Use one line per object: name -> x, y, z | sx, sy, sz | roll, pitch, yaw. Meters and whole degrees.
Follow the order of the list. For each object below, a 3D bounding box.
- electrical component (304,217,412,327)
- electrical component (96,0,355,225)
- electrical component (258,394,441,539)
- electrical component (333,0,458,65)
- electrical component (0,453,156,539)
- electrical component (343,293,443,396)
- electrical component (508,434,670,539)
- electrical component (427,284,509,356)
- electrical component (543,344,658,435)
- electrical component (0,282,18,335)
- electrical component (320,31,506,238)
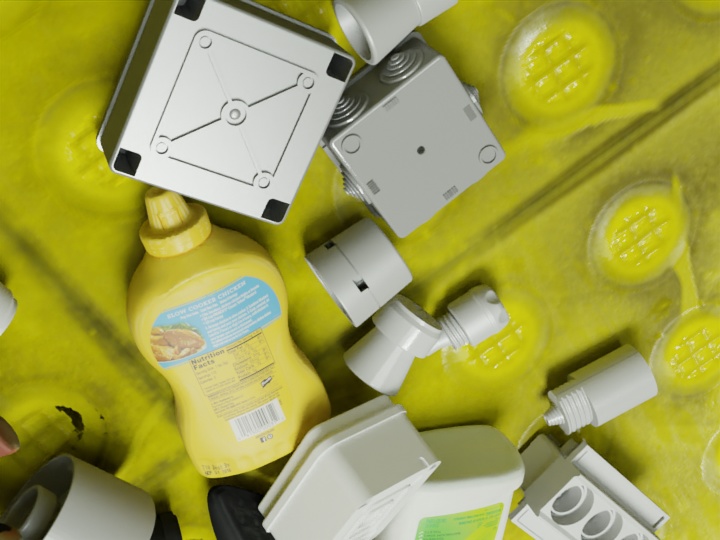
electrical component -> 0.000, 0.000, 0.676 | 0.047, 0.055, 0.055 | -37, 122, -5
electrical component -> -0.075, -0.094, 0.597 | 0.109, 0.056, 0.108 | 17, 108, -27
electrical component -> -0.010, 0.142, 0.707 | 0.078, 0.057, 0.113 | -19, 152, -41
electrical component -> 0.023, -0.153, 0.616 | 0.065, 0.044, 0.044 | -33, 122, -8
electrical component -> -0.183, 0.165, 0.663 | 0.064, 0.099, 0.099 | 40, 97, -25
electrical component -> 0.022, 0.049, 0.714 | 0.045, 0.045, 0.055 | 31, 101, -30
electrical component -> 0.171, 0.181, 0.826 | 0.078, 0.063, 0.121 | -46, 122, 5
electrical component -> 0.069, 0.038, 0.732 | 0.061, 0.035, 0.035 | -32, 122, -1
electrical component -> 0.173, 0.092, 0.793 | 0.081, 0.043, 0.043 | -27, 122, -6
electrical component -> -0.227, 0.015, 0.601 | 0.045, 0.045, 0.055 | -41, 123, 3
electrical component -> 0.029, -0.080, 0.649 | 0.100, 0.048, 0.099 | -38, 122, 1
